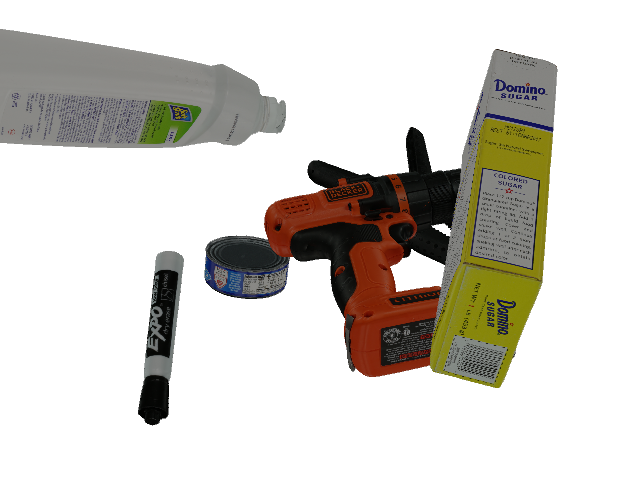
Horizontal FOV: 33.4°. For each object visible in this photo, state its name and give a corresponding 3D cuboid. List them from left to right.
[{"bbox_3d":[-0.154,-0.112,0.881,0.250,0.068,0.103,5,-31,-19],"label":"bleach bottle"},{"bbox_3d":[-0.102,0.061,0.682,0.020,0.121,0.020,1,-35,0],"label":"marker"},{"bbox_3d":[-0.075,0.027,1.082,0.086,0.034,0.086,6,22,-3],"label":"tuna can"},{"bbox_3d":[0.064,0.014,0.800,0.184,0.057,0.188,-13,35,-9],"label":"power drill"},{"bbox_3d":[0.095,-0.039,1.153,0.164,0.036,0.210,-16,53,-30],"label":"clamp"},{"bbox_3d":[0.099,-0.016,0.595,0.048,0.176,0.093,15,-42,4],"label":"sugar box"}]
